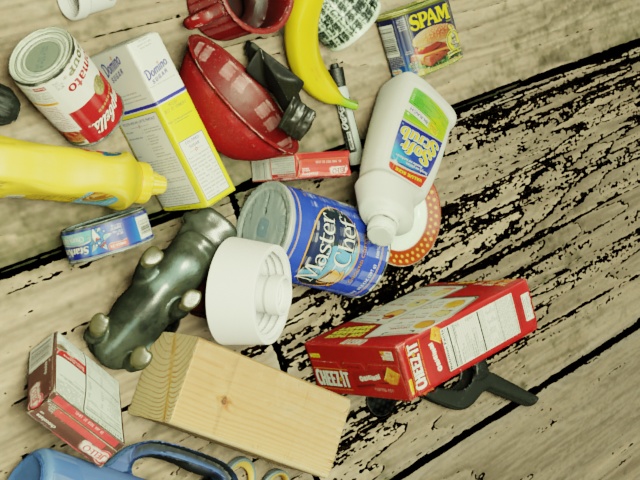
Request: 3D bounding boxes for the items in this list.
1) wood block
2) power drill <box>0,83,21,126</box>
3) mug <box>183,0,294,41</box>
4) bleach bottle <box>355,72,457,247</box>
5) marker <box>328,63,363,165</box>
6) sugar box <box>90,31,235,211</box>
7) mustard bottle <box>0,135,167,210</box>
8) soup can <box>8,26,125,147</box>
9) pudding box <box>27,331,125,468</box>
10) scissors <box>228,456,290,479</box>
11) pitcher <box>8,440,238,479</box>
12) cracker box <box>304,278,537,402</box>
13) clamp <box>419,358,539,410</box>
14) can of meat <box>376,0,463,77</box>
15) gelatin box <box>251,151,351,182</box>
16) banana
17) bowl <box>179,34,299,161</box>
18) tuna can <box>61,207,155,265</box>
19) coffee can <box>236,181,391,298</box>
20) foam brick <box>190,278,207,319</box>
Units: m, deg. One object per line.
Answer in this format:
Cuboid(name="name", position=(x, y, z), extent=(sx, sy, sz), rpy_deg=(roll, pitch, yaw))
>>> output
Cuboid(name="wood block", position=(-0.080, 0.174, 1.116), extent=(0.205, 0.090, 0.091), rpy_deg=(28, 73, -33))
Cuboid(name="power drill", position=(-0.336, -0.211, 0.957), extent=(0.184, 0.057, 0.187), rpy_deg=(22, 74, -37))
Cuboid(name="mug", position=(-0.095, -0.251, 1.124), extent=(0.117, 0.082, 0.093), rpy_deg=(-41, 112, -31))
Cuboid(name="bleach bottle", position=(0.093, -0.082, 1.208), extent=(0.102, 0.068, 0.250), rpy_deg=(41, 39, -23))
Cuboid(name="marker", position=(0.031, -0.148, 1.255), extent=(0.020, 0.020, 0.121), rpy_deg=(-20, 100, -36))
Cuboid(name="sugar box", position=(-0.159, -0.116, 1.065), extent=(0.048, 0.094, 0.176), rpy_deg=(-33, 108, -34))
Cuboid(name="mustard bottle", position=(-0.232, -0.061, 1.005), extent=(0.191, 0.096, 0.058), rpy_deg=(5, 84, -37))
Cuboid(name="soup can", position=(-0.236, -0.143, 0.998), extent=(0.068, 0.069, 0.102), rpy_deg=(-64, 151, -20))
Cuboid(name="pudding box", position=(-0.227, 0.146, 0.994), extent=(0.039, 0.113, 0.090), rpy_deg=(-39, 117, 8))
Cuboid(name="scissors", position=(-0.104, 0.318, 1.140), extent=(0.096, 0.016, 0.201), rpy_deg=(51, 61, -22))
Cuboid(name="pitcher", position=(-0.180, 0.278, 1.022), extent=(0.242, 0.149, 0.145), rpy_deg=(30, 103, -29))
Cuboid(name="cracker box", position=(0.117, 0.111, 1.220), extent=(0.213, 0.164, 0.072), rpy_deg=(-23, 100, -36))
Cuboid(name="clamp", position=(0.196, 0.149, 1.358), extent=(0.209, 0.036, 0.164), rpy_deg=(-8, 93, -36))
Cuboid(name="can of meat", position=(0.122, -0.248, 1.305), extent=(0.101, 0.058, 0.084), rpy_deg=(-27, 107, -34))
Cuboid(name="gelatin box", position=(-0.021, -0.079, 1.169), extent=(0.073, 0.089, 0.030), rpy_deg=(-5, 93, -37))
Cuboid(name="banana", position=(-0.006, -0.222, 1.179), extent=(0.198, 0.069, 0.037), rpy_deg=(75, 4, -45))
Cuboid(name="bowl", position=(-0.095, -0.135, 1.106), extent=(0.055, 0.162, 0.162), rpy_deg=(-40, 120, 16))
Cuboid(name="tuna can", position=(-0.205, -0.005, 1.030), extent=(0.085, 0.086, 0.034), rpy_deg=(-21, 99, -36))
Cuboid(name="coffee can", position=(-0.008, 0.001, 1.168), extent=(0.140, 0.103, 0.103), rpy_deg=(15, 79, -36))
Cuboid(name="foam brick", position=(-0.089, 0.065, 1.136), extent=(0.078, 0.053, 0.051), rpy_deg=(22, 75, -35))
